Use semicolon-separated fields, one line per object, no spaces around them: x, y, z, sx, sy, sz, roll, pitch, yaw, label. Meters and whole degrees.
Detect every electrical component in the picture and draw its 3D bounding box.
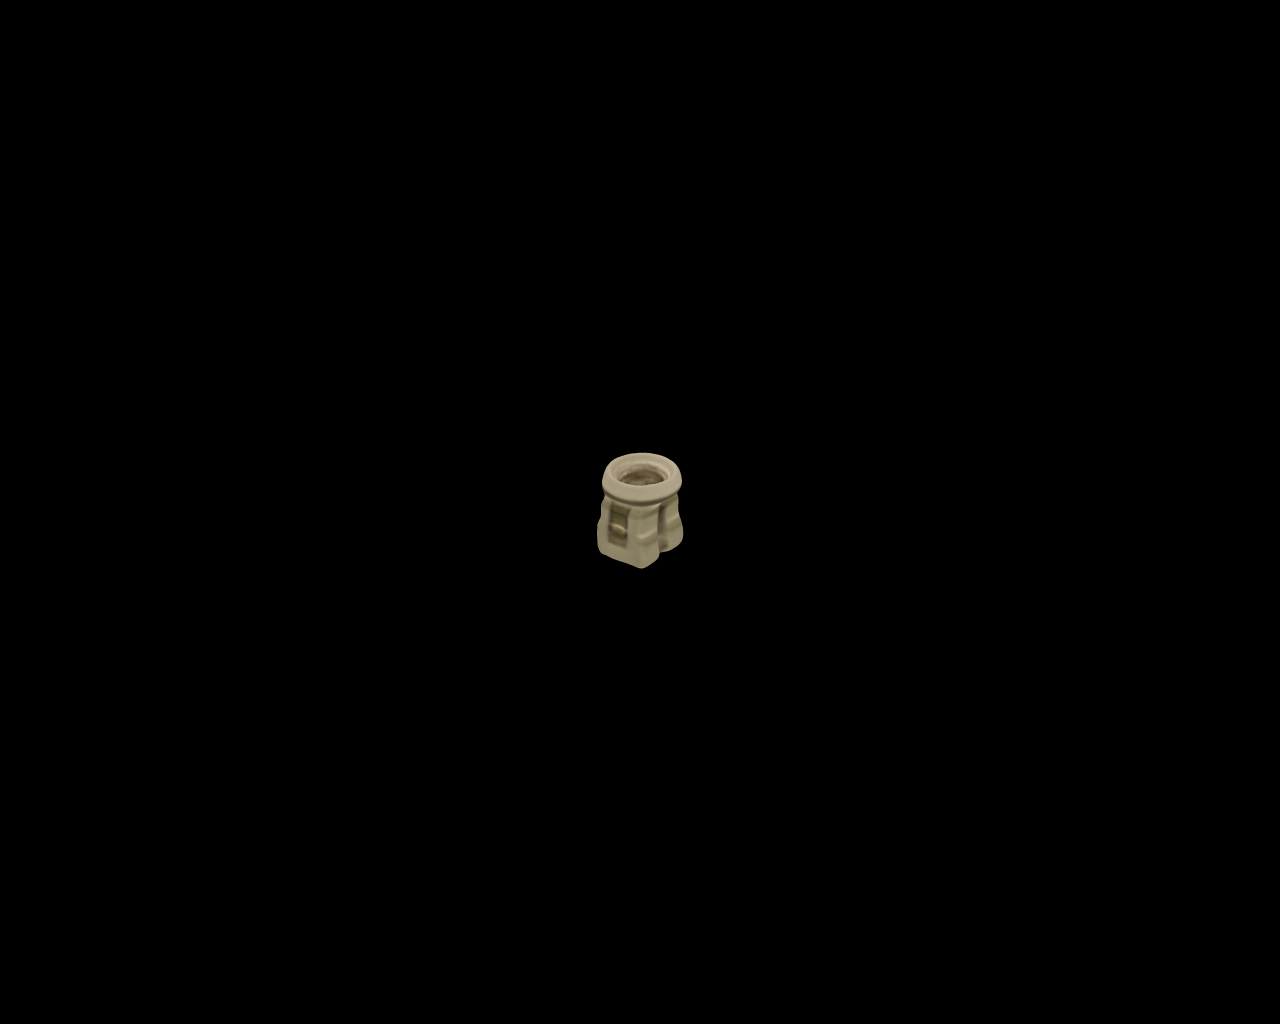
0.001;-0.003;0.650;0.048;0.055;0.066;20;35;31;electrical component
